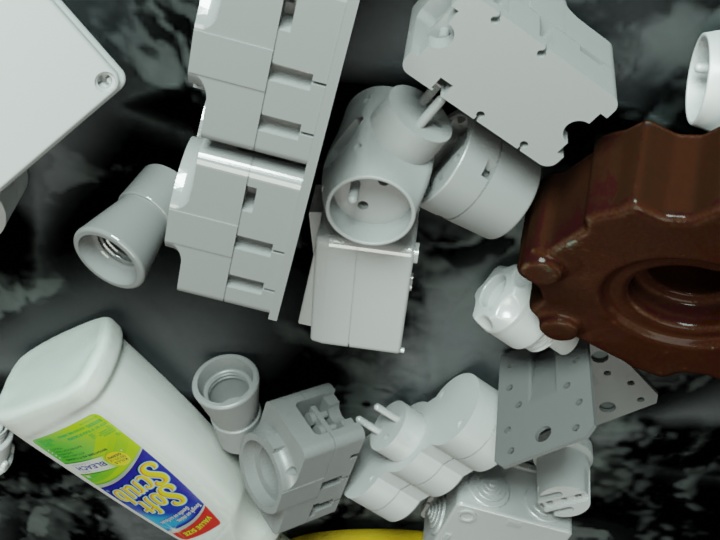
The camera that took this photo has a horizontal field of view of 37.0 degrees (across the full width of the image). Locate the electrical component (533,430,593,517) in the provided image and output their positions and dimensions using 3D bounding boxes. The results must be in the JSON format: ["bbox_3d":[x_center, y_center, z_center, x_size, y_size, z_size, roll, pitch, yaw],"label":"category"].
[{"bbox_3d":[0.136,0.136,0.718,0.040,0.046,0.040,5,133,5],"label":"electrical component"}]

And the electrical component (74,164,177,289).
[{"bbox_3d":[-0.121,-0.027,0.593,0.044,0.065,0.044,19,141,16],"label":"electrical component"}]

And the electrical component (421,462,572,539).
[{"bbox_3d":[0.096,0.179,0.764,0.100,0.048,0.099,16,133,-6],"label":"electrical component"}]

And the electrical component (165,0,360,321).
[{"bbox_3d":[-0.043,-0.082,0.501,0.060,0.105,0.186,14,133,-4],"label":"electrical component"}]

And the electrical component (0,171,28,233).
[{"bbox_3d":[-0.237,-0.066,0.570,0.052,0.073,0.138,-12,130,19],"label":"electrical component"}]

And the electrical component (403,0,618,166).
[{"bbox_3d":[0.070,-0.101,0.499,0.089,0.055,0.050,31,130,-19],"label":"electrical component"}]

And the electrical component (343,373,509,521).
[{"bbox_3d":[0.032,0.110,0.707,0.074,0.052,0.138,34,130,-21],"label":"electrical component"}]

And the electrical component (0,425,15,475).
[{"bbox_3d":[-0.269,0.116,0.768,0.048,0.048,0.062,17,126,-7],"label":"electrical component"}]

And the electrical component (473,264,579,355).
[{"bbox_3d":[0.100,0.027,0.624,0.062,0.043,0.043,33,129,-22],"label":"electrical component"}]

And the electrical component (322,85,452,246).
[{"bbox_3d":[0.019,-0.064,0.529,0.043,0.077,0.079,29,130,-17],"label":"electrical component"}]

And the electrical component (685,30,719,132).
[{"bbox_3d":[0.197,-0.098,0.490,0.077,0.044,0.079,6,134,4],"label":"electrical component"}]

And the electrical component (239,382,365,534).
[{"bbox_3d":[-0.042,0.126,0.713,0.056,0.050,0.089,-14,140,-34],"label":"electrical component"}]

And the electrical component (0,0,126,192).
[{"bbox_3d":[-0.189,-0.100,0.511,0.109,0.056,0.108,-41,122,-2],"label":"electrical component"}]

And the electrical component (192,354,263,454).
[{"bbox_3d":[-0.084,0.093,0.718,0.044,0.044,0.065,1,138,8],"label":"electrical component"}]

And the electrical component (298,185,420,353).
[{"bbox_3d":[0.000,0.000,0.602,0.061,0.061,0.096,8,134,2],"label":"electrical component"}]

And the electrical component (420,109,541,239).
[{"bbox_3d":[0.060,-0.048,0.554,0.047,0.055,0.055,27,131,-21],"label":"electrical component"}]
